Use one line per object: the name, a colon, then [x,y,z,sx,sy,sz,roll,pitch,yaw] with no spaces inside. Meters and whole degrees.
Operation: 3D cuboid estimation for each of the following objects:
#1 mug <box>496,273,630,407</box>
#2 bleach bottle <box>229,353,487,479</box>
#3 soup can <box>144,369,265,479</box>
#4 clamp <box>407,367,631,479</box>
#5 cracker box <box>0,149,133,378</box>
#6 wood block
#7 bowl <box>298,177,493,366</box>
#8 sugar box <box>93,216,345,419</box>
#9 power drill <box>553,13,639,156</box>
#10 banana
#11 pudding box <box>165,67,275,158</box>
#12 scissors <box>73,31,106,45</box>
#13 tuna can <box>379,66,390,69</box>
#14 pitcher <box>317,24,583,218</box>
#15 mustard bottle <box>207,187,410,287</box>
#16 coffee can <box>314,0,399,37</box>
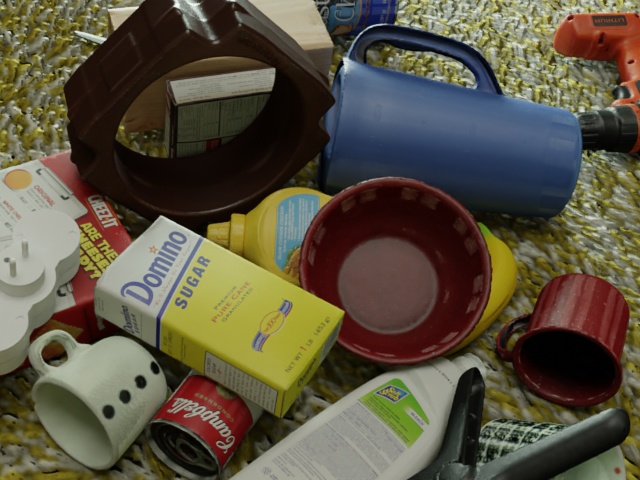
mug: [0.210,0.084,0.928,0.117,0.093,0.081,-8,34,33]
bleach bottle: [0.046,0.166,0.839,0.250,0.068,0.103,-30,62,-33]
soup can: [-0.082,0.131,0.843,0.068,0.068,0.102,27,50,13]
clamp: [0.100,0.173,0.769,0.209,0.036,0.165,-40,24,-15]
cracker box: [-0.272,0.028,0.897,0.213,0.072,0.164,-21,58,-26]
wood block: [-0.101,-0.179,1.069,0.205,0.091,0.090,-9,53,-16]
bowl: [0.061,0.031,0.904,0.162,0.055,0.162,1,73,-3]
sugar box: [-0.079,0.056,0.832,0.176,0.048,0.093,28,49,13]
power drill: [0.325,-0.170,1.178,0.184,0.057,0.188,-3,53,-17]
banana: [0.129,0.058,0.964,0.070,0.037,0.197,16,44,30]
pudding box: [-0.093,-0.119,1.040,0.113,0.090,0.039,-11,53,-18]
scissors: [-0.170,-0.176,1.126,0.201,0.016,0.096,8,49,-3]
tuna can: [0.062,-0.144,1.125,0.086,0.034,0.086,5,49,-6]
pitcher: [0.123,-0.102,1.031,0.242,0.149,0.145,8,44,-7]
mustard bottle: [-0.006,0.001,0.968,0.191,0.058,0.096,4,76,-5]
coffee can: [0.005,-0.276,1.182,0.140,0.103,0.103,-6,51,-15]
